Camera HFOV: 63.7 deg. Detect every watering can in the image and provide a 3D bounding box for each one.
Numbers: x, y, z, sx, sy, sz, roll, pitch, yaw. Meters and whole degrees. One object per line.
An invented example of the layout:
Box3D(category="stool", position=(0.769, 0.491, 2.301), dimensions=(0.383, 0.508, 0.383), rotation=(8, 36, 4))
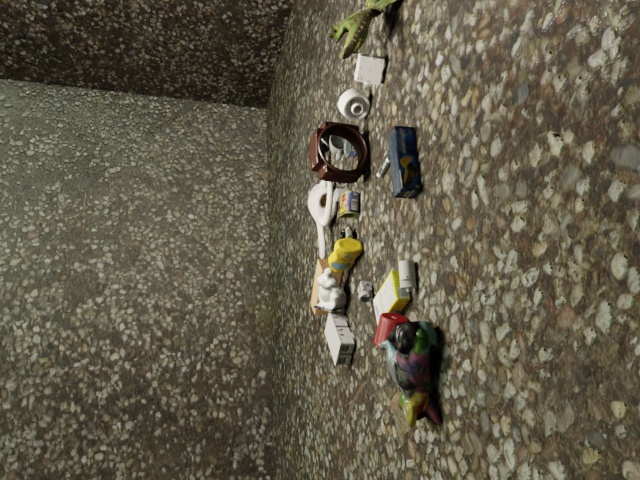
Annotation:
Box3D(category="watering can", position=(0.007, -0.109, 2.172), dimensions=(0.104, 0.344, 0.227), rotation=(4, 13, -14))

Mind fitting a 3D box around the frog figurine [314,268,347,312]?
Box3D(category="frog figurine", position=(0.042, 0.183, 1.934), dimensions=(0.122, 0.159, 0.137), rotation=(4, 1, -18))

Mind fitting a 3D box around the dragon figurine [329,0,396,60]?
Box3D(category="dragon figurine", position=(0.155, -0.700, 1.615), dimensions=(0.121, 0.420, 0.239), rotation=(38, -61, -22))
